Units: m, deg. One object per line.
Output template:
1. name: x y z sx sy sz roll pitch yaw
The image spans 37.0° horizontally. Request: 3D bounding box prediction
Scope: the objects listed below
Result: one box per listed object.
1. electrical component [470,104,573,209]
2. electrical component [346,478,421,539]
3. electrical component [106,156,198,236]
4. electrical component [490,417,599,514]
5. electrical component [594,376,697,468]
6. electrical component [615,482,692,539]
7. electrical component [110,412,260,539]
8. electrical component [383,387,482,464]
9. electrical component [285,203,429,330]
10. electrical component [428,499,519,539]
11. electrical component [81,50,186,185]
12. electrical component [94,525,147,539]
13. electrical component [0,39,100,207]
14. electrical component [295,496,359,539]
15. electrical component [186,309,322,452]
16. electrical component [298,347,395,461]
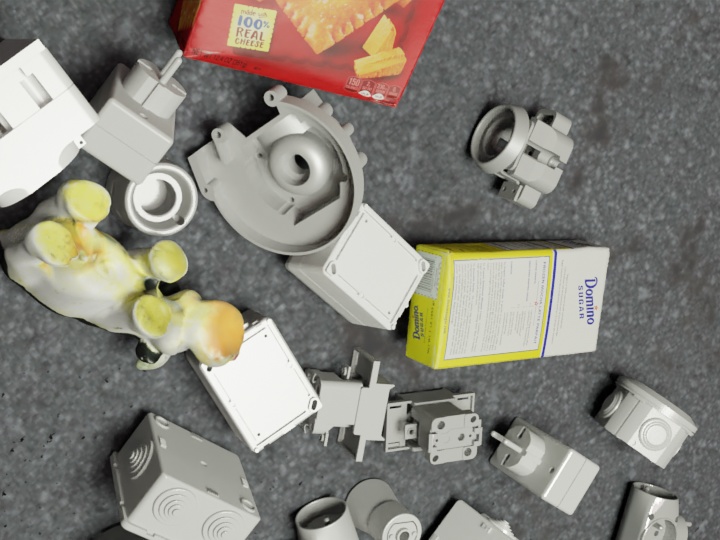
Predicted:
1. electrical component: 0.125 -0.095 0.848 0.057 0.058 0.078 24 91 -31
2. electrical component: 0.021 0.200 0.862 0.044 0.065 0.044 -6 105 -24
3. electrical component: -0.141 -0.051 0.736 0.055 0.047 0.055 -6 105 -24
4. electrical component: 0.141 0.155 0.899 0.076 0.083 0.047 34 86 -28
5. electrical component: 0.252 0.133 0.950 0.080 0.080 0.051 34 91 -28
6. electrical component: 0.280 0.244 1.009 0.079 0.044 0.077 12 97 -28
7. electrical component: -0.124 0.155 0.765 0.100 0.099 0.048 33 100 -28
8. electrical component: 0.062 0.126 0.866 0.081 0.064 0.042 -4 103 -24
9. electrical component: 0.000 0.000 0.806 0.096 0.061 0.061 42 69 -33
10. electrical component: 0.095 0.251 0.892 0.099 0.100 0.048 -52 130 -6
11. electrical component: -0.137 -0.109 0.691 0.047 0.083 0.075 35 107 -22
12. electrical component: -0.160 0.235 0.785 0.099 0.064 0.099 -6 104 -24
13. electrical component: -0.216 -0.085 0.634 0.089 0.150 0.061 -40 114 -12
14. electrical component: -0.036 0.232 0.855 0.079 0.044 0.077 -24 111 -19
15. electrical component: -0.083 0.074 0.790 0.062 0.061 0.096 -34 107 -15
16. electrical component: -0.013 0.103 0.837 0.064 0.042 0.081 6 99 -25
